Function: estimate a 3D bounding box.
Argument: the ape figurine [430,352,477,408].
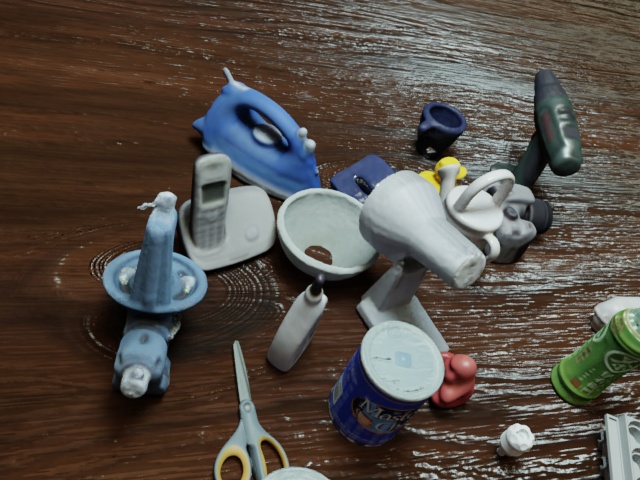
[{"bbox_3d":[0.181,0.184,0.777,0.076,0.092,0.078,28,47,4],"label":"ape figurine"}]

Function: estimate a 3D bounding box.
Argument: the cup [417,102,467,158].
[{"bbox_3d":[0.222,-0.207,1.132,0.118,0.095,0.091,-27,63,-36],"label":"cup"}]

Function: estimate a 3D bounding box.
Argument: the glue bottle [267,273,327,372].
[{"bbox_3d":[-0.020,0.096,0.723,0.037,0.173,0.078,33,47,10],"label":"glue bottle"}]

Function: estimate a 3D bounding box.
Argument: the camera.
[{"bbox_3d":[0.358,-0.040,1.033,0.137,0.101,0.143,5,49,-17],"label":"camera"}]

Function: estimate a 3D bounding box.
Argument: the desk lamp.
[{"bbox_3d":[0.133,0.040,0.802,0.118,0.213,0.203,-15,57,-30],"label":"desk lamp"}]

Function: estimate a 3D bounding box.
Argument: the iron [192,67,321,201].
[{"bbox_3d":[-0.082,-0.170,0.954,0.258,0.141,0.119,35,48,11],"label":"iron"}]

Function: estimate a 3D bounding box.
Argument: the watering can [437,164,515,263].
[{"bbox_3d":[0.240,-0.047,0.931,0.101,0.194,0.172,-30,66,-37],"label":"watering can"}]

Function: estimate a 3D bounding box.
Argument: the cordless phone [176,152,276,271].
[{"bbox_3d":[-0.124,-0.050,0.804,0.148,0.185,0.094,-21,60,-33],"label":"cordless phone"}]

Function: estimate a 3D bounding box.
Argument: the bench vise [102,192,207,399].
[{"bbox_3d":[-0.181,0.066,0.657,0.122,0.219,0.207,-5,52,-24],"label":"bench vise"}]

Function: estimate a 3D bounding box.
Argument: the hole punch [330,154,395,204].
[{"bbox_3d":[0.076,-0.078,0.967,0.101,0.091,0.108,-19,59,-32],"label":"hole punch"}]

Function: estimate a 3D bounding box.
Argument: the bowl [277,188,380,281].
[{"bbox_3d":[0.008,0.003,0.883,0.168,0.074,0.167,11,48,-12],"label":"bowl"}]

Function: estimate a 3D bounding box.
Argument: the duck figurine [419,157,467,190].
[{"bbox_3d":[0.222,-0.116,1.059,0.105,0.086,0.077,-1,51,-21],"label":"duck figurine"}]

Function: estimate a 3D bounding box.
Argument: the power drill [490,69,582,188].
[{"bbox_3d":[0.417,-0.186,1.109,0.076,0.208,0.229,6,49,-15],"label":"power drill"}]

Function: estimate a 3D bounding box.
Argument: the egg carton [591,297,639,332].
[{"bbox_3d":[0.533,0.149,0.956,0.150,0.069,0.107,2,50,-19],"label":"egg carton"}]
